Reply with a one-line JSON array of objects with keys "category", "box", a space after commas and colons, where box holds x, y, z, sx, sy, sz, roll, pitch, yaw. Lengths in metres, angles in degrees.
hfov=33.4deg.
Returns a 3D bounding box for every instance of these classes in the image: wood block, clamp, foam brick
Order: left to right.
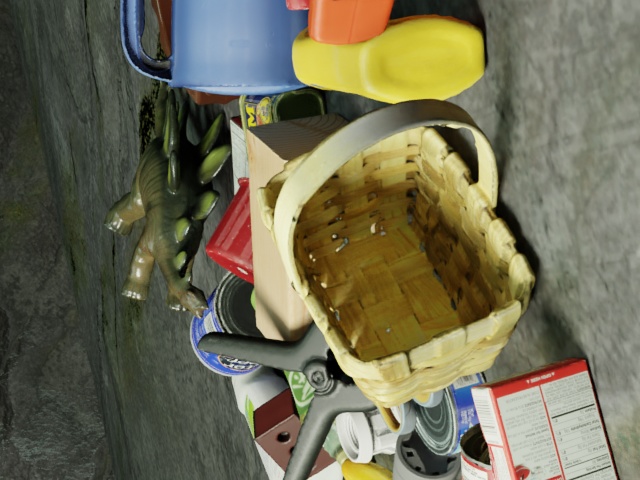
[{"category": "foam brick", "box": [-0.026, 0.201, 1.091, 0.078, 0.053, 0.051, 50, -168, -25]}, {"category": "wood block", "box": [-0.006, 0.001, 0.969, 0.091, 0.090, 0.206, -135, 38, -55]}, {"category": "clamp", "box": [-0.004, 0.109, 0.922, 0.210, 0.036, 0.164, -39, 83, 26]}]

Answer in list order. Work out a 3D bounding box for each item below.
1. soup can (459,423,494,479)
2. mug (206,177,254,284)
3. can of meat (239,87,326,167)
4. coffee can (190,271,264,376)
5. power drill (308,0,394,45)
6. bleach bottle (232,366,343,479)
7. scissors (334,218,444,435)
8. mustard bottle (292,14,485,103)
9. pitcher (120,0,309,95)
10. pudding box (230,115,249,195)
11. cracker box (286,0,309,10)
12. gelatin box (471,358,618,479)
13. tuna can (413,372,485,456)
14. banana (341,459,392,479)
[{"category": "soup can", "box": [0.134, 0.185, 0.742, 0.069, 0.068, 0.102, -148, 48, -62]}, {"category": "mug", "box": [-0.067, -0.005, 1.070, 0.117, 0.093, 0.081, 11, 68, 57]}, {"category": "can of meat", "box": [-0.032, -0.099, 1.027, 0.084, 0.057, 0.102, 22, 123, 62]}, {"category": "coffee can", "box": [-0.084, 0.091, 1.203, 0.140, 0.102, 0.103, 135, 121, -66]}, {"category": "power drill", "box": [-0.010, -0.212, 0.695, 0.184, 0.057, 0.188, 100, 151, -47]}, {"category": "bleach bottle", "box": [-0.051, 0.209, 1.246, 0.251, 0.068, 0.103, -124, 32, -49]}, {"category": "scissors", "box": [0.050, 0.054, 0.843, 0.096, 0.016, 0.202, -20, 82, 58]}, {"category": "mustard bottle", "box": [0.033, -0.136, 0.781, 0.192, 0.096, 0.058, -153, 53, -64]}, {"category": "pitcher", "box": [-0.077, -0.246, 0.913, 0.145, 0.149, 0.243, 4, 99, 34]}, {"category": "pudding box", "box": [-0.064, -0.071, 1.152, 0.090, 0.039, 0.113, -134, 39, -56]}, {"category": "cracker box", "box": [0.029, -0.251, 0.759, 0.214, 0.072, 0.164, -157, 57, -66]}, {"category": "gelatin box", "box": [0.143, 0.127, 0.678, 0.030, 0.073, 0.089, 159, 97, -70]}, {"category": "tuna can", "box": [0.100, 0.126, 0.845, 0.086, 0.033, 0.086, 168, 90, -69]}, {"category": "banana", "box": [0.082, 0.270, 0.932, 0.198, 0.070, 0.037, 66, -168, 24]}]
